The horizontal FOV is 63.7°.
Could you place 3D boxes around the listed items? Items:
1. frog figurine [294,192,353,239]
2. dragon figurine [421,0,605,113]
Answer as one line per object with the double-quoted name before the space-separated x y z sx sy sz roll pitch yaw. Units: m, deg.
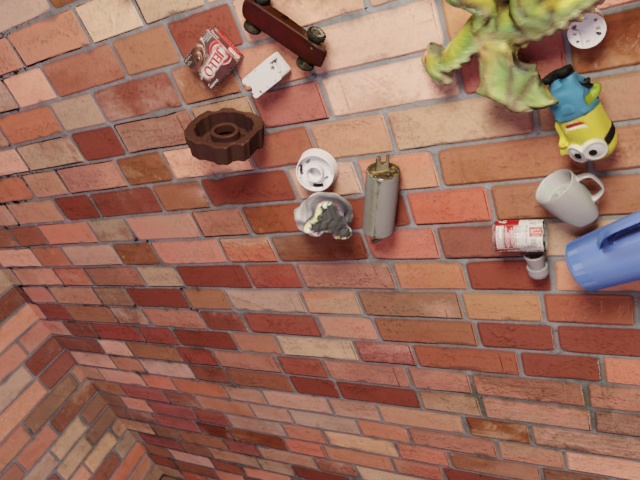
"frog figurine" 0.004 -0.063 1.249 0.138 0.121 0.161 -12 14 -11
"dragon figurine" 0.340 -0.324 0.835 0.411 0.237 0.124 12 46 36
